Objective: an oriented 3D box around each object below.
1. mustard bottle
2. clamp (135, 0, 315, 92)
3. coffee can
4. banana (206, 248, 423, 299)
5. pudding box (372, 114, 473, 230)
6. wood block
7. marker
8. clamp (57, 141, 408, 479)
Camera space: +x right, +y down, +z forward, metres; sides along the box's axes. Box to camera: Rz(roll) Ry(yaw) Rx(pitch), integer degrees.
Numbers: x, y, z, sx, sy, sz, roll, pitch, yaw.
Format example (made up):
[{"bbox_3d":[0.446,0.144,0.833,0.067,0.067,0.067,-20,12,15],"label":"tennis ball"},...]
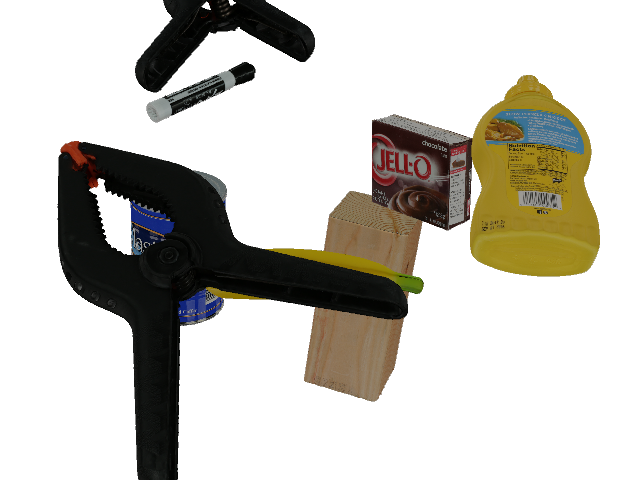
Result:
[{"bbox_3d":[0.171,-0.063,0.865,0.096,0.191,0.058,5,-37,2],"label":"mustard bottle"},{"bbox_3d":[-0.062,-0.166,0.757,0.120,0.171,0.039,-2,-45,3],"label":"clamp"},{"bbox_3d":[-0.154,0.007,1.157,0.103,0.140,0.103,3,27,-2],"label":"coffee can"},{"bbox_3d":[-0.025,0.030,0.798,0.198,0.037,0.069,2,-21,34],"label":"banana"},{"bbox_3d":[0.100,-0.070,1.070,0.039,0.090,0.114,-22,31,-37],"label":"pudding box"},{"bbox_3d":[0.048,0.062,1.197,0.090,0.206,0.090,15,24,13],"label":"wood block"},{"bbox_3d":[-0.108,-0.140,0.994,0.120,0.020,0.020,-31,18,-34],"label":"marker"},{"bbox_3d":[-0.067,0.015,0.574,0.164,0.210,0.036,-30,-28,-15],"label":"clamp"}]
